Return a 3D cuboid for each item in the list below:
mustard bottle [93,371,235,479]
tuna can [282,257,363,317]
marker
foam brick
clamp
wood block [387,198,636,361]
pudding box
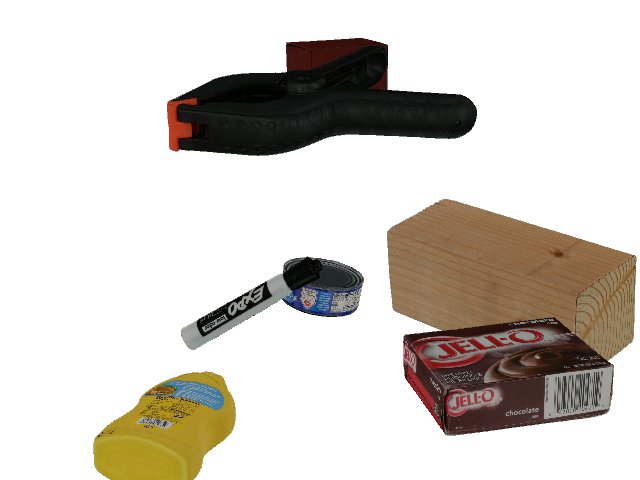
[{"bbox_3d":[-0.136,0.175,1.040,0.096,0.058,0.191,6,18,16],"label":"mustard bottle"},{"bbox_3d":[0.001,0.049,1.121,0.086,0.034,0.086,9,19,-3],"label":"tuna can"},{"bbox_3d":[-0.051,0.047,0.802,0.121,0.020,0.020,-30,-8,14],"label":"marker"},{"bbox_3d":[0.015,-0.149,0.946,0.078,0.051,0.053,-8,20,-23],"label":"foam brick"},{"bbox_3d":[-0.008,-0.083,0.624,0.171,0.039,0.120,-5,22,-16],"label":"clamp"},{"bbox_3d":[0.167,0.039,0.959,0.090,0.090,0.206,-28,33,-36],"label":"wood block"},{"bbox_3d":[0.119,0.086,0.694,0.113,0.039,0.090,-4,18,-11],"label":"pudding box"}]
